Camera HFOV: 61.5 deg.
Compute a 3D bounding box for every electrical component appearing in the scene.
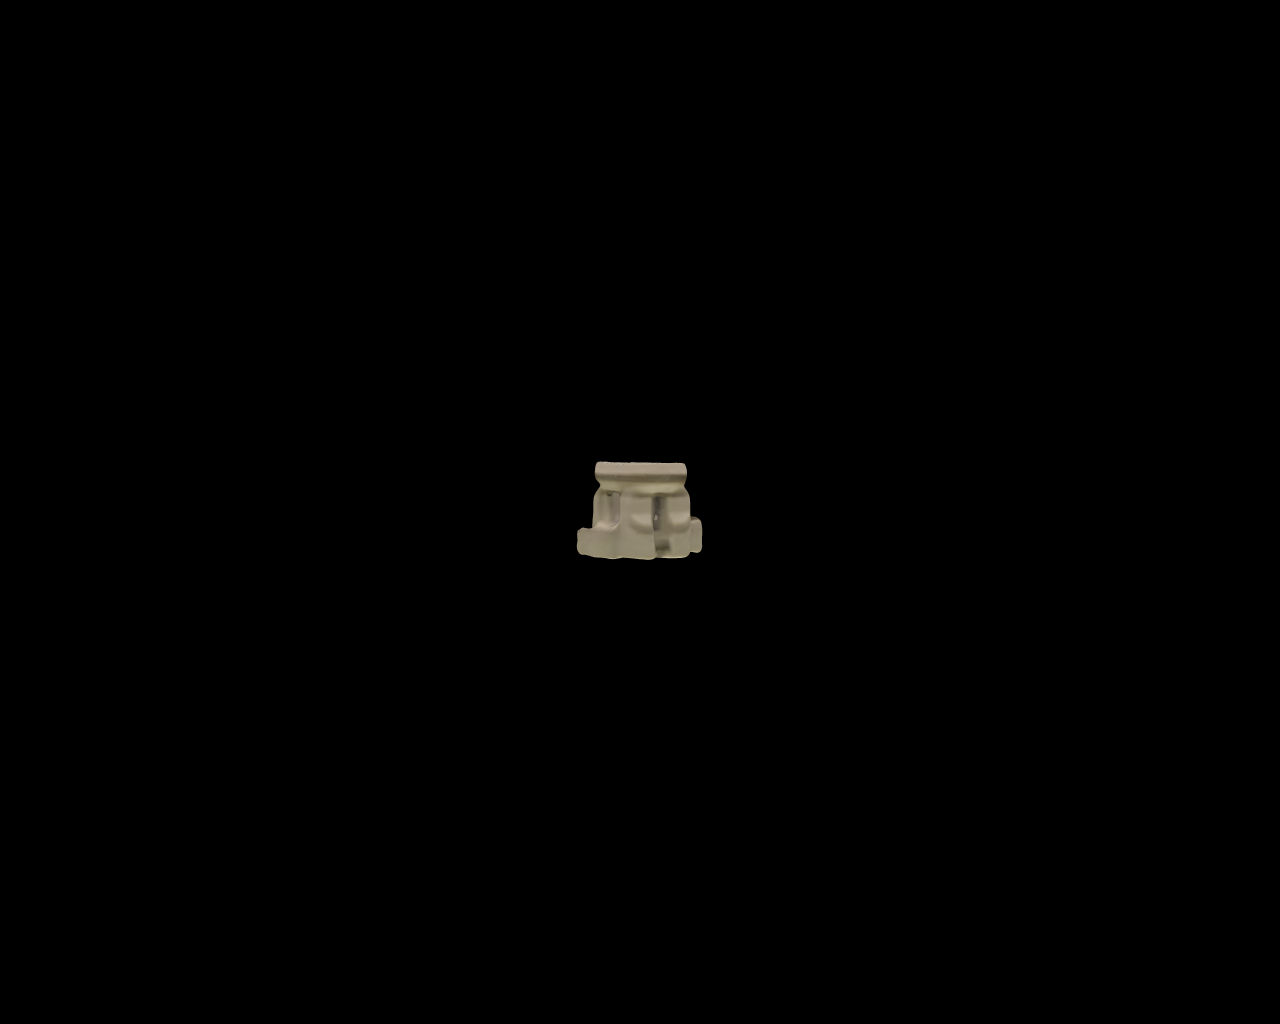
[{"bbox_3d":[0.001,-0.003,0.650,0.078,0.057,0.058,-2,4,-31],"label":"electrical component"}]
